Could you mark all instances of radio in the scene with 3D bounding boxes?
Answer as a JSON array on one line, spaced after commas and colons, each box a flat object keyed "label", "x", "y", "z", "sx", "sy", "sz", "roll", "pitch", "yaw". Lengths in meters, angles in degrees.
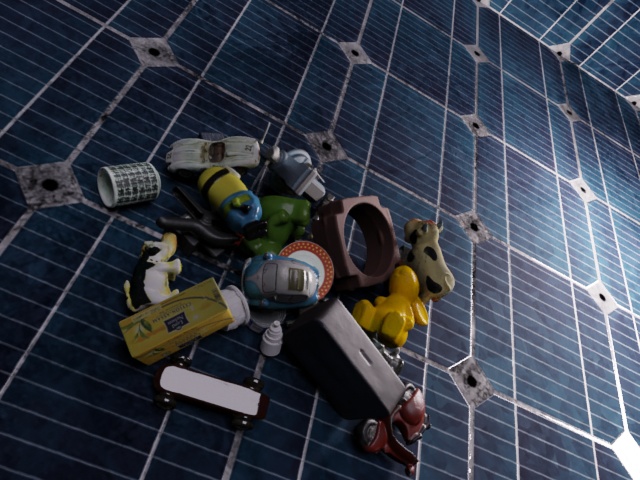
[{"label": "radio", "x": 0.041, "y": 0.230, "z": 1.014, "sx": 0.229, "sy": 0.131, "sz": 0.073, "roll": 54, "pitch": 46, "yaw": -6}]

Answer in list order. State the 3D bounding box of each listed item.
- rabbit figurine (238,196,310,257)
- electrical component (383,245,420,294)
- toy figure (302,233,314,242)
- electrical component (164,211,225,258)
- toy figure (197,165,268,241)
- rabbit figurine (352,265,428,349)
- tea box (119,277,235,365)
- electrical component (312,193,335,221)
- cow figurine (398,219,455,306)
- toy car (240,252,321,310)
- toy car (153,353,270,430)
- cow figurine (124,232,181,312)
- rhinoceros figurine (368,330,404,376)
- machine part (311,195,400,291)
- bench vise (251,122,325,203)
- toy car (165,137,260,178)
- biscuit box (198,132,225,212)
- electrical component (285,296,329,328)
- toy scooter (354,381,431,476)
[{"label": "rabbit figurine", "x": -0.103, "y": -0.006, "z": 1.138, "sx": 0.159, "sy": 0.121, "sz": 0.170, "roll": 15, "pitch": 67, "yaw": -17}, {"label": "electrical component", "x": 0.215, "y": 0.080, "z": 1.308, "sx": 0.115, "sy": 0.058, "sz": 0.134, "roll": 22, "pitch": 50, "yaw": -19}, {"label": "toy figure", "x": -0.001, "y": -0.005, "z": 1.230, "sx": 0.058, "sy": 0.064, "sz": 0.154, "roll": 31, "pitch": 47, "yaw": 7}, {"label": "electrical component", "x": -0.248, "y": -0.006, "z": 1.089, "sx": 0.119, "sy": 0.047, "sz": 0.075, "roll": 43, "pitch": 47, "yaw": 1}, {"label": "toy figure", "x": -0.174, "y": -0.077, "z": 1.065, "sx": 0.089, "sy": 0.082, "sz": 0.180, "roll": -9, "pitch": 54, "yaw": -41}, {"label": "rabbit figurine", "x": 0.174, "y": 0.145, "z": 1.169, "sx": 0.162, "sy": 0.122, "sz": 0.173, "roll": 37, "pitch": 67, "yaw": -40}, {"label": "tea box", "x": -0.239, "y": 0.139, "z": 0.913, "sx": 0.170, "sy": 0.098, "sz": 0.068, "roll": -27, "pitch": 71, "yaw": -10}, {"label": "electrical component", "x": 0.010, "y": -0.083, "z": 1.293, "sx": 0.021, "sy": 0.063, "sz": 0.094, "roll": 34, "pitch": 46, "yaw": -7}, {"label": "cow figurine", "x": 0.245, "y": 0.039, "z": 1.230, "sx": 0.085, "sy": 0.127, "sz": 0.195, "roll": -4, "pitch": 64, "yaw": -37}, {"label": "toy car", "x": -0.066, "y": 0.083, "z": 1.028, "sx": 0.162, "sy": 0.103, "sz": 0.109, "roll": 8, "pitch": 79, "yaw": -18}, {"label": "toy car", "x": -0.187, "y": 0.265, "z": 0.929, "sx": 0.202, "sy": 0.053, "sz": 0.089, "roll": 20, "pitch": 54, "yaw": -13}, {"label": "cow figurine", "x": -0.310, "y": 0.059, "z": 0.995, "sx": 0.098, "sy": 0.068, "sz": 0.167, "roll": 6, "pitch": 54, "yaw": -21}, {"label": "rhinoceros figurine", "x": 0.080, "y": 0.215, "z": 1.091, "sx": 0.190, "sy": 0.112, "sz": 0.073, "roll": 32, "pitch": 45, "yaw": 3}, {"label": "machine part", "x": 0.081, "y": 0.006, "z": 1.210, "sx": 0.201, "sy": 0.087, "sz": 0.201, "roll": -11, "pitch": 85, "yaw": -47}, {"label": "bench vise", "x": -0.093, "y": -0.172, "z": 1.239, "sx": 0.241, "sy": 0.128, "sz": 0.223, "roll": 41, "pitch": 15, "yaw": 34}, {"label": "toy car", "x": -0.227, "y": -0.177, "z": 1.134, "sx": 0.202, "sy": 0.056, "sz": 0.073, "roll": -2, "pitch": 67, "yaw": 3}, {"label": "biscuit box", "x": -0.225, "y": -0.147, "z": 1.197, "sx": 0.063, "sy": 0.059, "sz": 0.203, "roll": -3, "pitch": 61, "yaw": -32}, {"label": "electrical component", "x": -0.029, "y": 0.142, "z": 1.121, "sx": 0.102, "sy": 0.045, "sz": 0.078, "roll": 4, "pitch": 55, "yaw": -29}, {"label": "toy scooter", "x": 0.160, "y": 0.374, "z": 1.051, "sx": 0.184, "sy": 0.075, "sz": 0.135, "roll": -32, "pitch": 78, "yaw": -39}]
